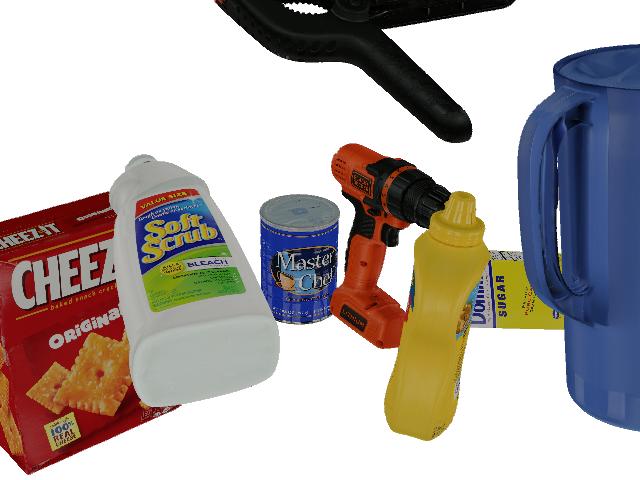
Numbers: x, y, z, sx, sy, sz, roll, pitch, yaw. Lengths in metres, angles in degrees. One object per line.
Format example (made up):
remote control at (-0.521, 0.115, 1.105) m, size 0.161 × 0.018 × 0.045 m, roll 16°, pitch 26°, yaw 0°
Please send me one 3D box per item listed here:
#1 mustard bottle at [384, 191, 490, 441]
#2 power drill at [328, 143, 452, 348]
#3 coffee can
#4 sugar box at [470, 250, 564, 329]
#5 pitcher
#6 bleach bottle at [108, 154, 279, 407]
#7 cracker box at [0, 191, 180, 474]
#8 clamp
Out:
mustard bottle at (0.093, 0.052, 0.826) m, size 0.058 × 0.192 × 0.096 m, roll 14°, pitch 26°, yaw 12°
power drill at (0.071, 0.010, 1.076) m, size 0.057 × 0.188 × 0.185 m, roll -8°, pitch 26°, yaw -31°
coffee can at (-0.028, 0.024, 1.391) m, size 0.103 × 0.140 × 0.103 m, roll 1°, pitch 26°, yaw -1°
sugar box at (0.241, 0.061, 1.322) m, size 0.176 × 0.093 × 0.048 m, roll 1°, pitch 20°, yaw -11°
pitcher at (0.208, 0.000, 0.693) m, size 0.149 × 0.243 × 0.144 m, roll 2°, pitch 22°, yaw 15°
bleach bottle at (-0.112, 0.011, 0.780) m, size 0.102 × 0.068 × 0.251 m, roll -10°, pitch 36°, yaw -17°
cracker box at (-0.212, 0.078, 0.946) m, size 0.163 × 0.214 × 0.072 m, roll -20°, pitch 32°, yaw -34°
clamp at (0.025, -0.142, 0.723) m, size 0.210 × 0.164 × 0.036 m, roll 11°, pitch -40°, yaw 4°
